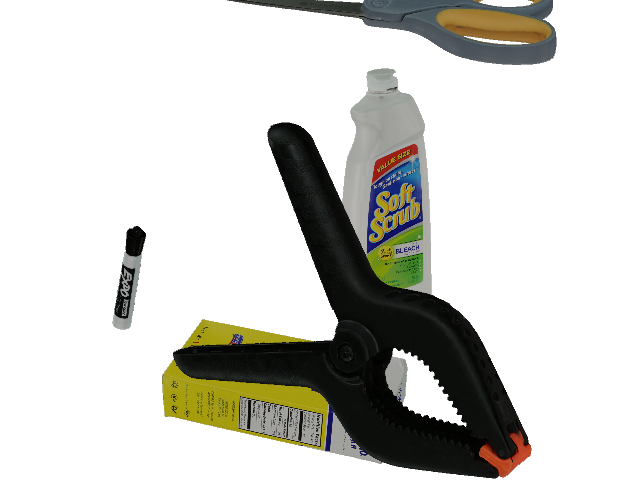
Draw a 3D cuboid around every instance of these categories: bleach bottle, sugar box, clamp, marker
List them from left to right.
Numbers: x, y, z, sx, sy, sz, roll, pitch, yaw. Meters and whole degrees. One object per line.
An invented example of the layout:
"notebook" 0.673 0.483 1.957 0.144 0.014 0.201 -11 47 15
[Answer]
"marker" -0.189 0.037 1.056 0.020 0.121 0.020 11 34 -8
"sugar box" -0.026 0.114 0.835 0.176 0.048 0.093 7 27 13
"clamp" 0.021 0.045 0.559 0.210 0.165 0.036 29 24 26
"bleach bottle" 0.063 -0.051 1.113 0.102 0.251 0.068 -11 22 -15

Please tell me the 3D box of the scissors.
"scissors" 0.051 -0.145 0.646 0.202 0.016 0.096 19 43 25
